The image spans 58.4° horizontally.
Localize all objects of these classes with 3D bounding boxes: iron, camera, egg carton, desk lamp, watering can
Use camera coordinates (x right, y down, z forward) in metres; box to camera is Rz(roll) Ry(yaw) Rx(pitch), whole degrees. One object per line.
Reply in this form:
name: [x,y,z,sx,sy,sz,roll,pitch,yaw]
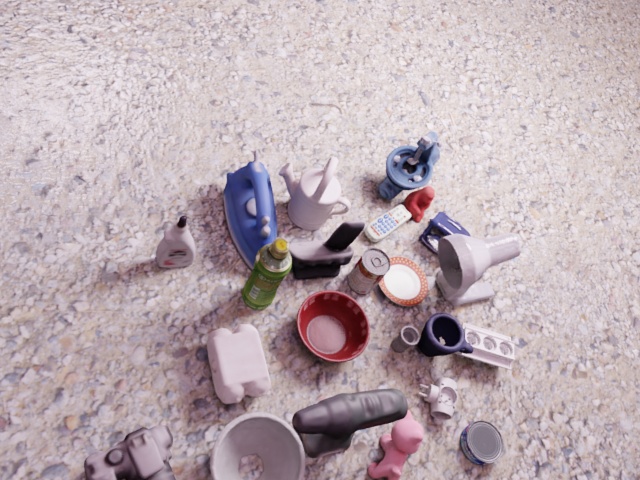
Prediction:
iron: [-0.136,-0.063,1.253,0.119,0.141,0.258,-3,61,-21]
camera: [-0.295,0.391,0.938,0.143,0.100,0.136,-21,68,-29]
egg carton: [-0.158,0.237,1.102,0.107,0.069,0.150,-7,62,-24]
desk lamp: [0.347,0.059,1.311,0.204,0.213,0.118,-8,63,-24]
watering can: [-0.010,-0.115,1.299,0.173,0.194,0.101,8,57,-16]

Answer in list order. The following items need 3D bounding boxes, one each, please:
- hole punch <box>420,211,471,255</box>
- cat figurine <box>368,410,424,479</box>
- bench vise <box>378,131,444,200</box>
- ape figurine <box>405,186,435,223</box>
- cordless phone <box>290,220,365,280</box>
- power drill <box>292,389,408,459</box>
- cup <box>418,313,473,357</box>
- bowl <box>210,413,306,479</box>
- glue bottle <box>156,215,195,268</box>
hole punch: [0.318,-0.021,1.425,0.108,0.091,0.101,39,55,6]
cat figurine: [0.155,0.396,1.089,0.067,0.117,0.128,28,54,-1]
bench vise: [0.245,-0.217,1.441,0.121,0.219,0.208,31,54,1]
ape figurine: [0.260,-0.101,1.452,0.078,0.092,0.076,-18,67,-28]
cordless phone: [0.011,0.004,1.238,0.148,0.185,0.094,-8,63,-24]
power drill: [0.035,0.329,1.031,0.230,0.208,0.075,-7,62,-24]
cup: [0.267,0.224,1.252,0.118,0.095,0.092,31,54,0]
bowl: [-0.114,0.398,1.016,0.168,0.074,0.167,9,57,-15]
glue bottle: [-0.282,0.001,1.140,0.078,0.173,0.037,-7,62,-23]
